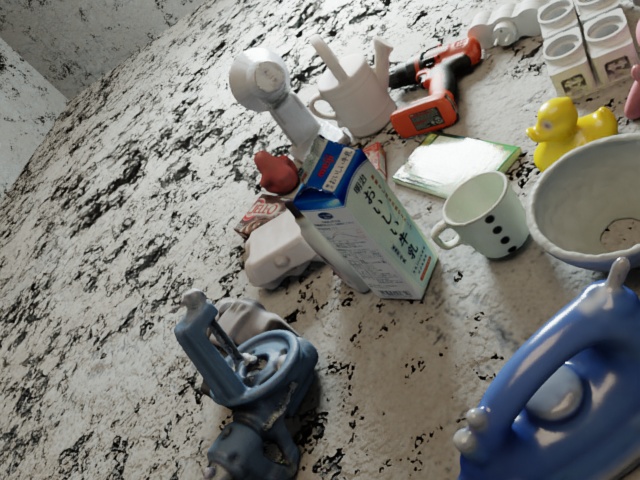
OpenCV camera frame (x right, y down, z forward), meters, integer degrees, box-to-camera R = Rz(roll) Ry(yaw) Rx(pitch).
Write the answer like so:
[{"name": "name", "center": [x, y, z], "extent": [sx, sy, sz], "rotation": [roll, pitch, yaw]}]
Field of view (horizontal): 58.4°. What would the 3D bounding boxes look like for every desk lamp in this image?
[{"name": "desk lamp", "center": [-0.067, -0.259, 1.081], "extent": [0.118, 0.214, 0.202], "rotation": [-44, 35, -1]}]

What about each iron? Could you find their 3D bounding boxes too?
[{"name": "iron", "center": [0.188, 0.133, 0.476], "extent": [0.258, 0.142, 0.118], "rotation": [-43, 35, -1]}]

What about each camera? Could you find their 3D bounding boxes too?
[{"name": "camera", "center": [-0.120, 0.154, 0.793], "extent": [0.142, 0.101, 0.137], "rotation": [6, 58, 48]}]

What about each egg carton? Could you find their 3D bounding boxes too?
[{"name": "egg carton", "center": [-0.053, 0.012, 0.905], "extent": [0.150, 0.070, 0.107], "rotation": [-31, 37, 17]}]

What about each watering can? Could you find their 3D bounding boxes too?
[{"name": "watering can", "center": [0.051, -0.289, 1.012], "extent": [0.173, 0.195, 0.100], "rotation": [-45, 35, -3]}]

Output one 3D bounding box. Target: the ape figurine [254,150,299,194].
[{"name": "ape figurine", "center": [-0.088, -0.133, 1.074], "extent": [0.078, 0.092, 0.076], "rotation": [-44, 35, -1]}]

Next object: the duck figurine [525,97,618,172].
[{"name": "duck figurine", "center": [0.302, -0.138, 0.700], "extent": [0.104, 0.086, 0.077], "rotation": [-28, 37, 21]}]

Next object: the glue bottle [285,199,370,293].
[{"name": "glue bottle", "center": [0.007, 0.003, 0.765], "extent": [0.037, 0.174, 0.077], "rotation": [-50, 35, -10]}]

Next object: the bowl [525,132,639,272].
[{"name": "bowl", "center": [0.305, -0.027, 0.589], "extent": [0.167, 0.075, 0.167], "rotation": [-26, 38, 23]}]

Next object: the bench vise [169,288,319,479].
[{"name": "bench vise", "center": [-0.088, 0.166, 0.644], "extent": [0.121, 0.220, 0.207], "rotation": [-25, 39, 24]}]

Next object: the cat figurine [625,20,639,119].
[{"name": "cat figurine", "center": [0.397, -0.221, 0.667], "extent": [0.128, 0.118, 0.067], "rotation": [-53, 36, -14]}]
